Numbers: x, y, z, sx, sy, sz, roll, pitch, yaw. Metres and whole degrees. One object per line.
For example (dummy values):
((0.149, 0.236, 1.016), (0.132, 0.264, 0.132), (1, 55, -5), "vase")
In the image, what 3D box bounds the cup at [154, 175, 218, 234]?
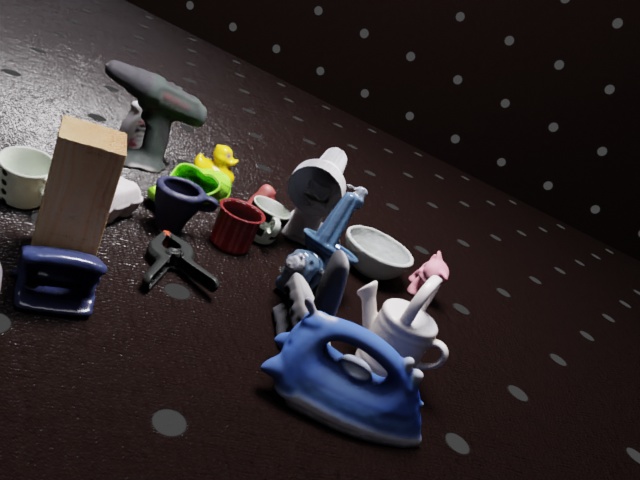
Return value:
((-0.257, -0.056, 1.065), (0.118, 0.095, 0.091), (17, 24, -20), "cup")

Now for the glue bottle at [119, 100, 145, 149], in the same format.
((-0.405, -0.284, 1.300), (0.037, 0.173, 0.078), (35, 24, 22), "glue bottle")

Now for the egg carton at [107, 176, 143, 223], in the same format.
((-0.388, -0.076, 1.002), (0.107, 0.069, 0.150), (29, 23, 8), "egg carton")

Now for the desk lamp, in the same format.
((-0.010, -0.095, 1.260), (0.118, 0.213, 0.203), (26, 22, 1), "desk lamp")

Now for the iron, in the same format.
((0.056, 0.186, 0.811), (0.258, 0.141, 0.119), (26, 22, -1), "iron")

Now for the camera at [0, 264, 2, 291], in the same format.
((-0.449, 0.025, 0.674), (0.143, 0.101, 0.136), (15, 25, -26), "camera")

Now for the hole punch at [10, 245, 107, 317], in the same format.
((-0.349, 0.038, 0.767), (0.109, 0.091, 0.101), (12, 26, -30), "hole punch")

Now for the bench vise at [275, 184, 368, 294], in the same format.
((0.020, 0.009, 1.056), (0.121, 0.219, 0.207), (27, 22, 2), "bench vise")

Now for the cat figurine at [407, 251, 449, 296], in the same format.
((0.253, 0.075, 1.297), (0.067, 0.117, 0.128), (26, 22, 0), "cat figurine")

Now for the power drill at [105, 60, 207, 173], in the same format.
((-0.369, -0.258, 1.236), (0.230, 0.208, 0.075), (9, 28, -36), "power drill")

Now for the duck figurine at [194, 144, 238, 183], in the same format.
((-0.246, -0.190, 1.380), (0.104, 0.086, 0.077), (23, 23, -7), "duck figurine")

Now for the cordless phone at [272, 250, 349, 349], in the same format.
((0.000, 0.083, 0.919), (0.094, 0.185, 0.147), (16, 25, -24), "cordless phone")

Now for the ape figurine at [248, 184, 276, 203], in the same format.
((-0.126, -0.078, 1.258), (0.076, 0.092, 0.077), (15, 25, -25), "ape figurine")

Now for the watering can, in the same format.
((0.134, 0.135, 0.937), (0.173, 0.194, 0.101), (26, 22, -1), "watering can")

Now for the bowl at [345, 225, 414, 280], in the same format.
((0.122, 0.040, 1.288), (0.167, 0.074, 0.167), (22, 23, -10), "bowl")
